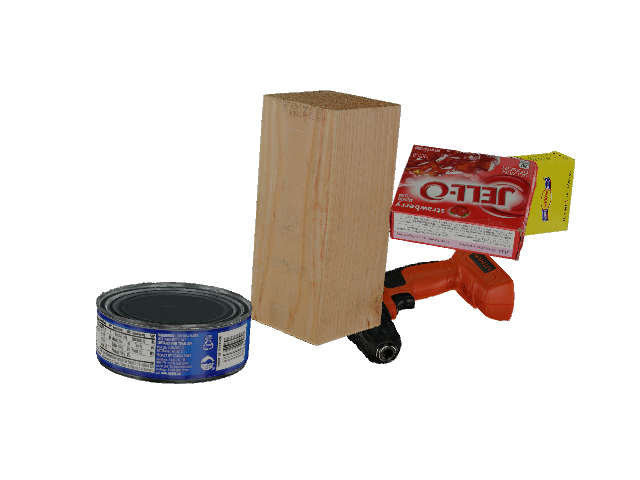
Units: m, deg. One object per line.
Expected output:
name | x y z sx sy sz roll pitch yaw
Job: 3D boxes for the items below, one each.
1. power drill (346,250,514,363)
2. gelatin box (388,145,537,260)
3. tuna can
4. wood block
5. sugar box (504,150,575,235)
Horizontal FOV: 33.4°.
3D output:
power drill | 0.103 0.061 1.117 0.187 0.057 0.184 -6 28 -15
gelatin box | 0.097 -0.028 0.722 0.089 0.030 0.073 9 44 14
tuna can | -0.081 0.050 0.592 0.086 0.034 0.086 4 12 -1
wood block | 0.002 -0.024 0.956 0.090 0.206 0.090 18 21 40
sugar box | 0.214 -0.050 1.257 0.176 0.093 0.048 -9 21 -26
